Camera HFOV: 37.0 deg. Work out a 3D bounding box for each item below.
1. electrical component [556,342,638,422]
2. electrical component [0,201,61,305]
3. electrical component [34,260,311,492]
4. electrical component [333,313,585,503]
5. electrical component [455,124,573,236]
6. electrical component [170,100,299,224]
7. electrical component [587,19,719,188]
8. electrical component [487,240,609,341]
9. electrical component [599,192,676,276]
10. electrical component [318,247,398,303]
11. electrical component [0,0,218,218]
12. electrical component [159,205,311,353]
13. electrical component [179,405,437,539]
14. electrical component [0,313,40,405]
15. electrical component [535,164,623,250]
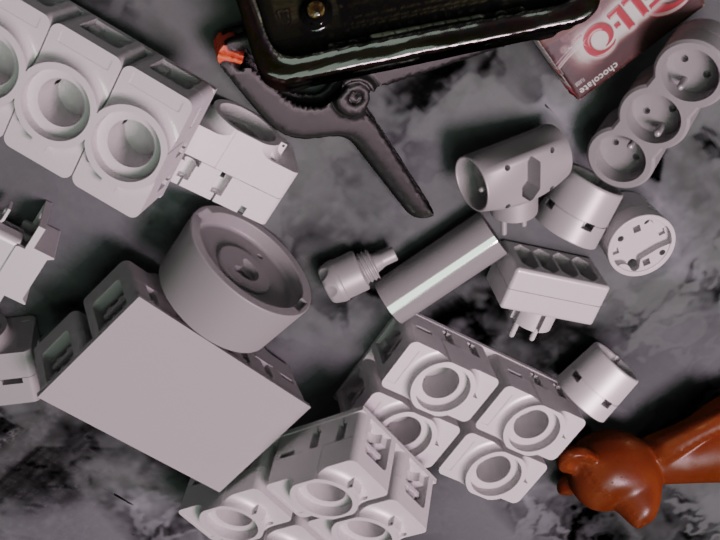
[{"bbox_3d":[0.206,0.095,0.928,0.055,0.055,0.047,34,105,-27],"label":"electrical component"},{"bbox_3d":[-0.258,-0.016,0.778,0.064,0.042,0.081,29,111,-21],"label":"electrical component"},{"bbox_3d":[-0.143,0.083,0.830,0.105,0.060,0.186,-43,129,10],"label":"electrical component"},{"bbox_3d":[0.087,0.121,0.916,0.186,0.060,0.105,26,113,-24],"label":"electrical component"},{"bbox_3d":[0.116,-0.062,0.809,0.077,0.043,0.079,-22,129,-21],"label":"electrical component"},{"bbox_3d":[-0.093,-0.082,0.764,0.089,0.050,0.055,25,114,-23],"label":"electrical component"},{"bbox_3d":[0.226,-0.127,0.790,0.052,0.073,0.138,37,136,4],"label":"electrical component"},{"bbox_3d":[0.145,0.026,0.878,0.083,0.047,0.075,11,119,-17],"label":"electrical component"},{"bbox_3d":[0.216,-0.030,0.858,0.055,0.047,0.055,-5,122,-8],"label":"electrical component"},{"bbox_3d":[0.000,0.000,0.842,0.061,0.035,0.035,-25,122,1],"label":"electrical component"},{"bbox_3d":[-0.184,-0.112,0.693,0.150,0.061,0.089,31,112,-3],"label":"electrical component"},{"bbox_3d":[-0.097,0.012,0.790,0.108,0.108,0.060,32,116,-26],"label":"electrical component"},{"bbox_3d":[-0.046,0.190,0.892,0.186,0.060,0.105,-22,125,30],"label":"electrical component"},{"bbox_3d":[-0.291,0.068,0.817,0.089,0.050,0.055,-6,122,-7],"label":"electrical component"},{"bbox_3d":[0.170,-0.050,0.834,0.055,0.055,0.047,20,111,-21],"label":"electrical component"}]
